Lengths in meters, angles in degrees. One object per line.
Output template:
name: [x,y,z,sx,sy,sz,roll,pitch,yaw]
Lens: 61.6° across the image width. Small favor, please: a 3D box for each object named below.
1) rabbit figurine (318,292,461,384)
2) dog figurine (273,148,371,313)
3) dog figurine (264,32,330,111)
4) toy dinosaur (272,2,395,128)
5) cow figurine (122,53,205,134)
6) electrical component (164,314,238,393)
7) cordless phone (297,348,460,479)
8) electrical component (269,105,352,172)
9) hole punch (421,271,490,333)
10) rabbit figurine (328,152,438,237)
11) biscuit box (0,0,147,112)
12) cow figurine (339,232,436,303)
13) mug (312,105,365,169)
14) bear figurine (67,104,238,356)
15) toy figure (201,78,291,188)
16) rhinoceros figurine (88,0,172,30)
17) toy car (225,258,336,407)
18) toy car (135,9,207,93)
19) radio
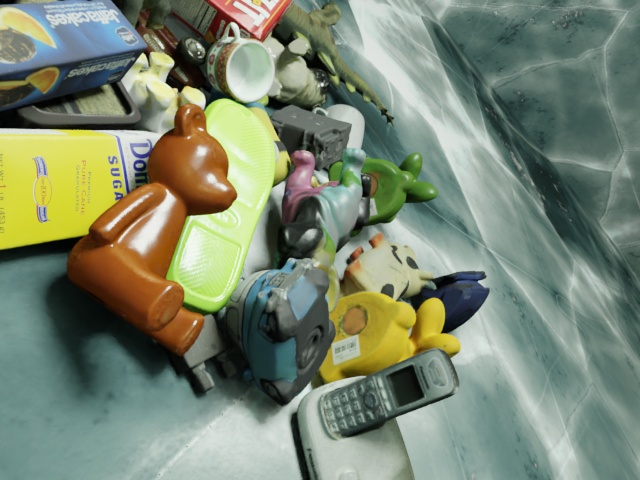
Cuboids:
rabbit figurine: [0.091,0.134,0.683,0.173,0.162,0.122,51,15,-40]
dog figurine: [-0.001,-0.002,0.703,0.191,0.109,0.219,70,29,-61]
dog figurine: [-0.077,-0.289,0.909,0.172,0.121,0.190,46,8,8]
toy dinosaur: [-0.030,-0.383,1.034,0.471,0.105,0.198,28,47,-21]
cow figurine: [-0.209,-0.170,0.622,0.068,0.098,0.167,-7,47,-48]
electrical component: [-0.121,0.101,0.532,0.094,0.021,0.063,58,32,8]
cordless phone: [0.074,0.199,0.543,0.088,0.184,0.147,18,47,-49]
electrical component: [-0.019,-0.162,0.830,0.115,0.058,0.134,22,30,15]
hole punch: [0.217,0.103,0.891,0.142,0.116,0.092,9,62,-48]
rabbit figurine: [0.103,-0.086,0.889,0.121,0.159,0.170,68,14,6]
biscuit box: [-0.240,-0.154,0.447,0.059,0.063,0.203,53,35,-7]
cow figurine: [0.100,0.058,0.800,0.127,0.085,0.195,53,34,-2]
mug: [0.027,-0.176,0.931,0.109,0.081,0.107,33,47,-36]
bear figurine: [-0.127,-0.015,0.491,0.132,0.120,0.196,30,66,14]
toy figure: [-0.100,-0.154,0.745,0.089,0.082,0.180,-3,61,-51]
rhinoceros figurine: [-0.255,-0.294,0.597,0.190,0.112,0.073,20,31,16]
toy car: [-0.050,0.087,0.556,0.109,0.103,0.161,-51,148,-39]
toy car: [-0.227,-0.264,0.675,0.202,0.089,0.053,50,32,-9]
radio: [-0.295,-0.188,0.528,0.229,0.073,0.131,57,32,5]
